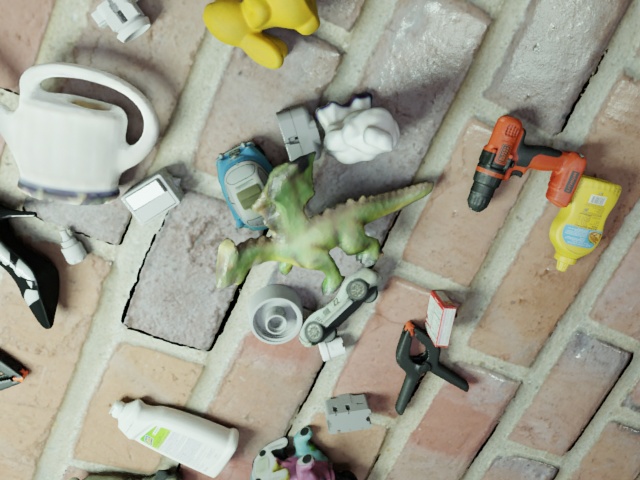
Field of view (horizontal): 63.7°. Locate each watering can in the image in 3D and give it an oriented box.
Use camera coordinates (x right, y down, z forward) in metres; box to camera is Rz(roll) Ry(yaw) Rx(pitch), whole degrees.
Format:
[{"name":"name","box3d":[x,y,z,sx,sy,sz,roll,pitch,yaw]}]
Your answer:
[{"name":"watering can","box3d":[-0.434,-0.170,0.808,0.347,0.105,0.221,8,108,-11]}]

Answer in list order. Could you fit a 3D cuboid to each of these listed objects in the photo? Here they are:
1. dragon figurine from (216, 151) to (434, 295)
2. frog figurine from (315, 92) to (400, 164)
[{"name":"dragon figurine","box3d":[0.003,-0.043,0.857,0.412,0.124,0.238,-39,138,-5]},{"name":"frog figurine","box3d":[0.076,-0.167,0.841,0.138,0.162,0.120,-2,123,-31]}]
